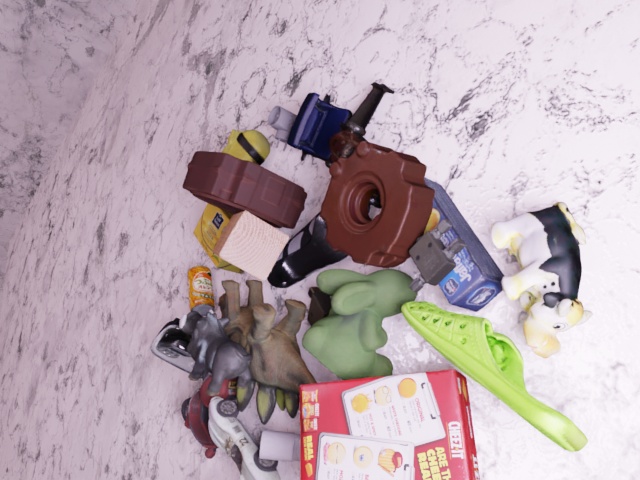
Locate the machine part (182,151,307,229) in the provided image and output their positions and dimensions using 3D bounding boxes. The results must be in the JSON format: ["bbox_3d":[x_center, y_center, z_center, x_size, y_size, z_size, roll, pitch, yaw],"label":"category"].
[{"bbox_3d":[-0.144,-0.092,1.028,0.202,0.201,0.087,17,85,52],"label":"machine part"}]

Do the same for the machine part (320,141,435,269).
[{"bbox_3d":[0.074,-0.049,0.752,0.179,0.056,0.179,-8,79,46],"label":"machine part"}]

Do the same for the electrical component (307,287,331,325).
[{"bbox_3d":[0.014,0.119,0.881,0.102,0.045,0.078,-130,38,-51],"label":"electrical component"}]

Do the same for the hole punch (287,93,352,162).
[{"bbox_3d":[-0.017,-0.220,1.027,0.116,0.092,0.142,32,103,55],"label":"hole punch"}]

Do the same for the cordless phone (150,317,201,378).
[{"bbox_3d":[-0.241,0.215,1.041,0.089,0.146,0.184,-62,19,-17],"label":"cordless phone"}]

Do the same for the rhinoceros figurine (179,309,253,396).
[{"bbox_3d":[-0.181,0.179,0.895,0.191,0.073,0.112,25,115,52],"label":"rhinoceros figurine"}]

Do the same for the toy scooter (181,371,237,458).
[{"bbox_3d":[-0.202,0.328,1.023,0.184,0.075,0.135,-52,44,26],"label":"toy scooter"}]

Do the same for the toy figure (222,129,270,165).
[{"bbox_3d":[-0.184,-0.163,1.187,0.089,0.082,0.180,36,84,12],"label":"toy figure"}]

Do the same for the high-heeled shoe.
[{"bbox_3d":[-0.002,-0.003,0.953,0.249,0.086,0.145,-44,12,6],"label":"high-heeled shoe"}]

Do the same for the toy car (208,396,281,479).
[{"bbox_3d":[-0.133,0.348,0.901,0.202,0.056,0.073,40,134,33],"label":"toy car"}]

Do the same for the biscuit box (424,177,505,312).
[{"bbox_3d":[0.170,-0.001,0.727,0.059,0.062,0.203,-49,43,27],"label":"biscuit box"}]

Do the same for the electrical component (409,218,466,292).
[{"bbox_3d":[0.141,0.021,0.684,0.094,0.021,0.063,-52,41,27],"label":"electrical component"}]

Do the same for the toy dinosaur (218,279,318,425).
[{"bbox_3d":[-0.086,0.194,0.909,0.472,0.105,0.198,27,111,56],"label":"toy dinosaur"}]

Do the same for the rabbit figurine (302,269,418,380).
[{"bbox_3d":[0.057,0.102,0.768,0.170,0.159,0.121,-50,30,1],"label":"rabbit figurine"}]

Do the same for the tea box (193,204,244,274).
[{"bbox_3d":[-0.208,-0.011,1.179,0.170,0.068,0.098,41,107,51],"label":"tea box"}]

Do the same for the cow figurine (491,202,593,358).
[{"bbox_3d":[0.259,0.043,0.602,0.098,0.068,0.167,-26,56,34],"label":"cow figurine"}]

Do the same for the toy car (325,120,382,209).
[{"bbox_3d":[0.067,-0.124,0.858,0.089,0.053,0.202,-58,35,16],"label":"toy car"}]

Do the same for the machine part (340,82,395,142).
[{"bbox_3d":[0.076,-0.214,0.951,0.138,0.039,0.084,-56,35,20],"label":"machine part"}]
